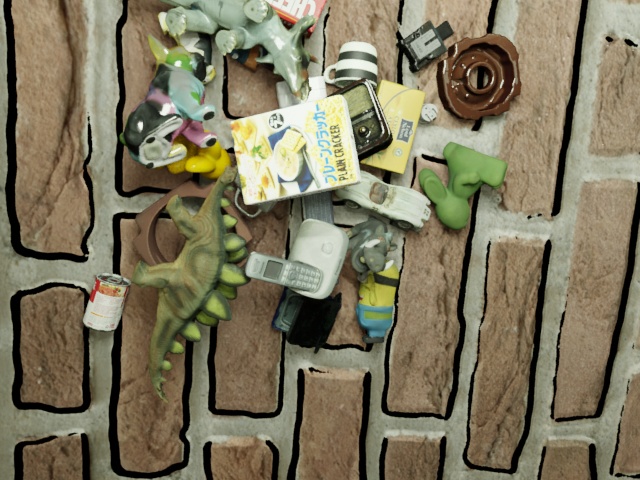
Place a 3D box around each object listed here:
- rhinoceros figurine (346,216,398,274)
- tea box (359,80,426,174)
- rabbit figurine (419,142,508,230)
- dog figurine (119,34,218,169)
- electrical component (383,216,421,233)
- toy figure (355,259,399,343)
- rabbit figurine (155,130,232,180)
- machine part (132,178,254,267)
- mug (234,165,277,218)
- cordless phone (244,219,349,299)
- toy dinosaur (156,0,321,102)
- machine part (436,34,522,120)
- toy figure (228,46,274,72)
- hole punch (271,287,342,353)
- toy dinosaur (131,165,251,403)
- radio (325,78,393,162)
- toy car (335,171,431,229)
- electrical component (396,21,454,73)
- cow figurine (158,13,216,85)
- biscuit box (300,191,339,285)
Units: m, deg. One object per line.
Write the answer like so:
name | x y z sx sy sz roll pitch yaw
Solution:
rhinoceros figurine | 0.103 0.014 1.072 0.112 0.190 0.073 -28 105 17
tea box | 0.141 -0.227 1.096 0.098 0.068 0.169 12 96 -8
rabbit figurine | 0.286 -0.105 1.110 0.159 0.121 0.170 18 105 -5
dog figurine | -0.269 -0.247 0.921 0.191 0.108 0.219 -25 65 -14
electrical component | 0.182 -0.053 1.151 0.094 0.021 0.063 26 94 -10
toy figure | 0.122 0.128 1.144 0.089 0.082 0.180 -2 92 -25
rabbit figurine | -0.241 -0.173 1.029 0.173 0.162 0.122 27 82 -28
machine part | -0.250 -0.006 1.073 0.201 0.087 0.201 -36 102 -2
mug | -0.132 -0.107 1.080 0.107 0.081 0.109 38 96 0
cordless phone | -0.047 0.024 1.009 0.184 0.089 0.146 16 97 -32
toy dinosaur | -0.166 -0.403 0.952 0.405 0.192 0.131 33 114 9
machine part | 0.326 -0.333 1.109 0.179 0.056 0.179 -1 100 -6
toy figure | -0.108 -0.358 1.049 0.154 0.064 0.057 8 133 -5
hole punch | -0.031 0.158 1.136 0.115 0.092 0.142 17 95 -39
toy dinosaur | -0.245 0.081 0.994 0.198 0.105 0.471 26 100 -14
radio | 0.020 -0.199 1.042 0.230 0.073 0.131 -25 86 15
toy car | 0.130 -0.084 1.098 0.202 0.056 0.073 21 66 3
electrical component | 0.223 -0.401 1.090 0.119 0.048 0.074 -31 102 0
cow figurine | -0.239 -0.360 1.030 0.098 0.068 0.167 -22 100 -8
biscuit box | -0.002 -0.003 1.117 0.063 0.059 0.202 -5 99 -7
